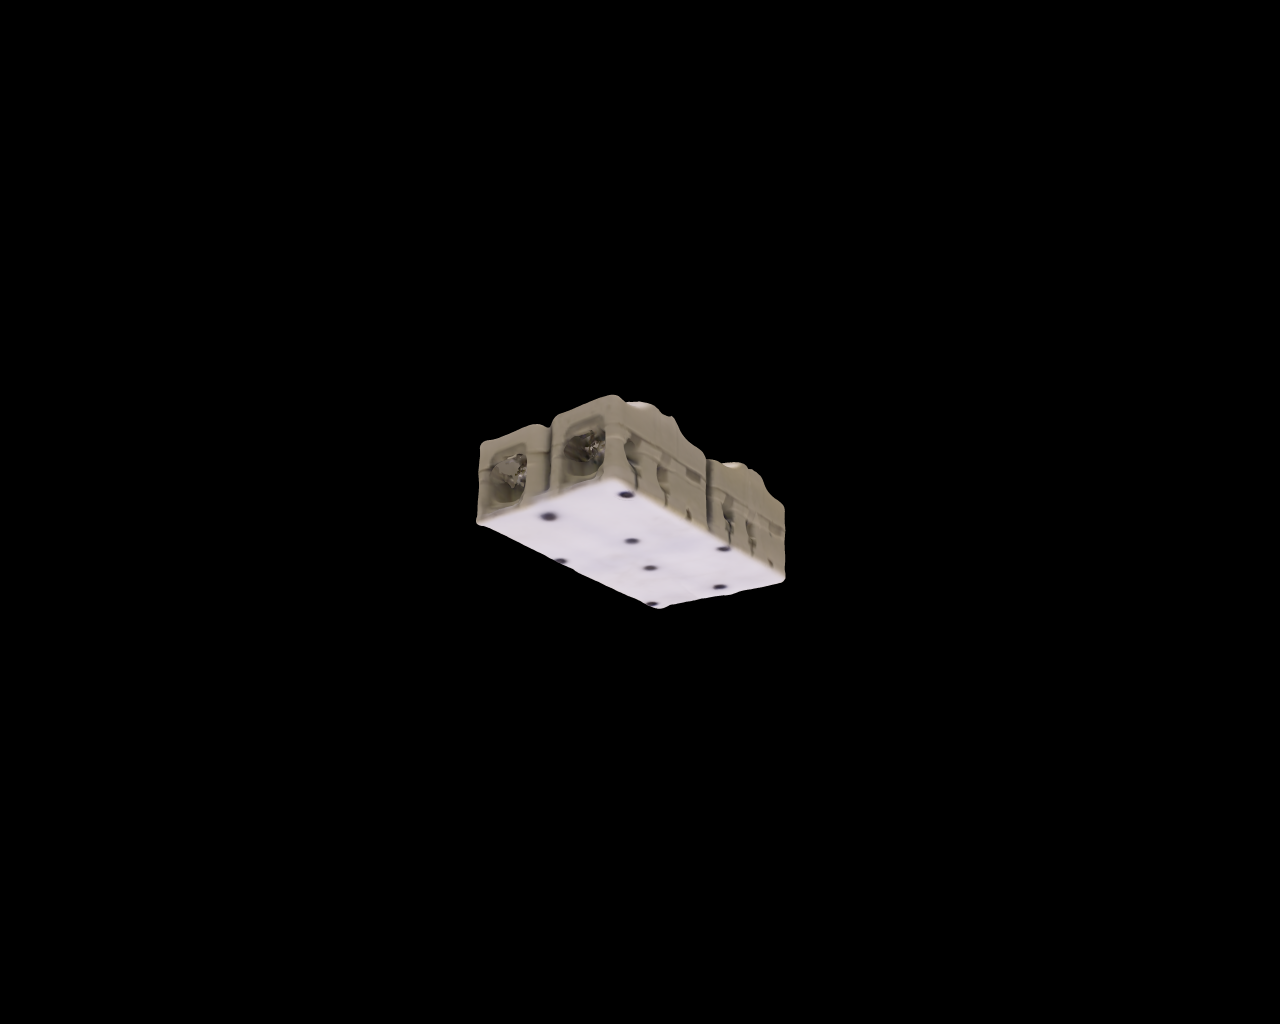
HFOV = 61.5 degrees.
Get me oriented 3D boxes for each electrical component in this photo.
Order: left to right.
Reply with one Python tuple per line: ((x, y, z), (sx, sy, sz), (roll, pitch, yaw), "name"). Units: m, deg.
((0.001, -0.003, 0.650), (0.105, 0.060, 0.186), (-17, -29, 33), "electrical component")
